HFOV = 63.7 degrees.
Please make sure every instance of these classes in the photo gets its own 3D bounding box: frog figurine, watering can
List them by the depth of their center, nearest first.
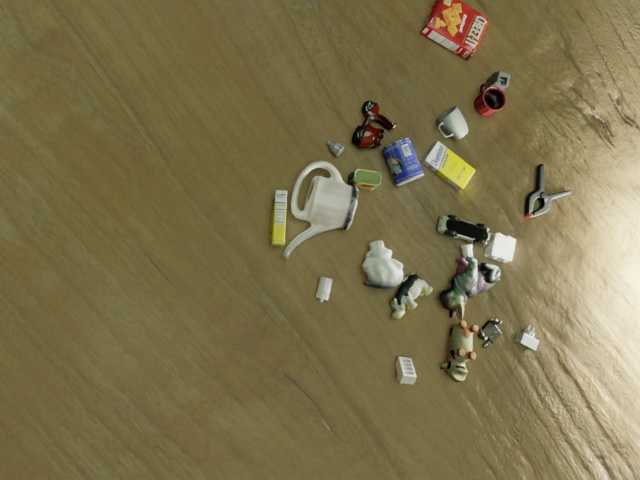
[{"bbox_3d":[0.005,-0.086,1.716,0.224,0.104,0.348,14,90,-10],"label":"watering can"},{"bbox_3d":[0.211,0.083,1.726,0.137,0.123,0.159,3,95,8],"label":"frog figurine"}]
